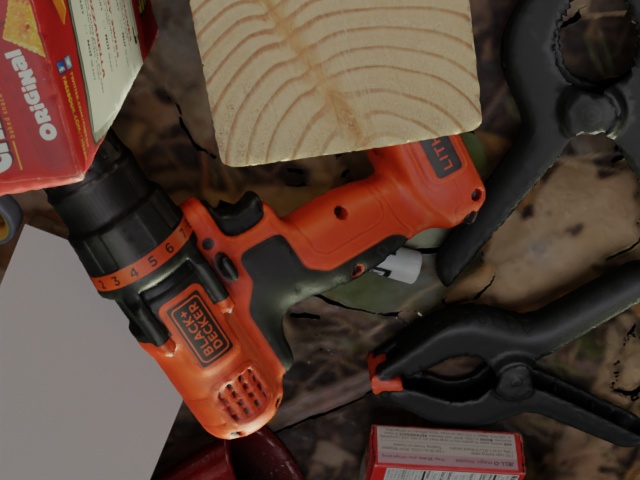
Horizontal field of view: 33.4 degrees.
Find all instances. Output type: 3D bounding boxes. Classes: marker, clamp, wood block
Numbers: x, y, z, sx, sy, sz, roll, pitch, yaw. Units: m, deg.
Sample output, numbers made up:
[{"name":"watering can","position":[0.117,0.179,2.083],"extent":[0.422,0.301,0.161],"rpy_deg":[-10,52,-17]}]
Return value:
[{"name":"marker","position":[-0.004,0.001,0.581],"extent":[0.121,0.020,0.020],"rpy_deg":[15,112,-10]},{"name":"clamp","position":[0.116,0.079,0.614],"extent":[0.171,0.039,0.120],"rpy_deg":[-11,110,7]},{"name":"wood block","position":[-0.003,-0.111,0.430],"extent":[0.090,0.206,0.091],"rpy_deg":[-9,115,0]},{"name":"clamp","position":[0.149,-0.061,0.538],"extent":[0.165,0.036,0.210],"rpy_deg":[10,111,15]}]

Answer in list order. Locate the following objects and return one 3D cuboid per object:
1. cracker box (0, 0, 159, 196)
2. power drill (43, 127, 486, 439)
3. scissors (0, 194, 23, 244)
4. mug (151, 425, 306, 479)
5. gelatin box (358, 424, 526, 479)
[{"name":"cracker box","position":[-0.124,-0.127,0.409],"extent":[0.072,0.213,0.164],"rpy_deg":[-10,114,2]},{"name":"power drill","position":[-0.024,-0.023,0.514],"extent":[0.187,0.057,0.184],"rpy_deg":[-35,113,-13]},{"name":"scissors","position":[-0.248,-0.026,0.550],"extent":[0.202,0.016,0.096],"rpy_deg":[16,134,5]},{"name":"mug","position":[-0.052,0.164,0.620],"extent":[0.081,0.093,0.117],"rpy_deg":[-32,149,15]},{"name":"gelatin box","position":[0.069,0.139,0.627],"extent":[0.089,0.030,0.073],"rpy_deg":[3,140,-4]}]
